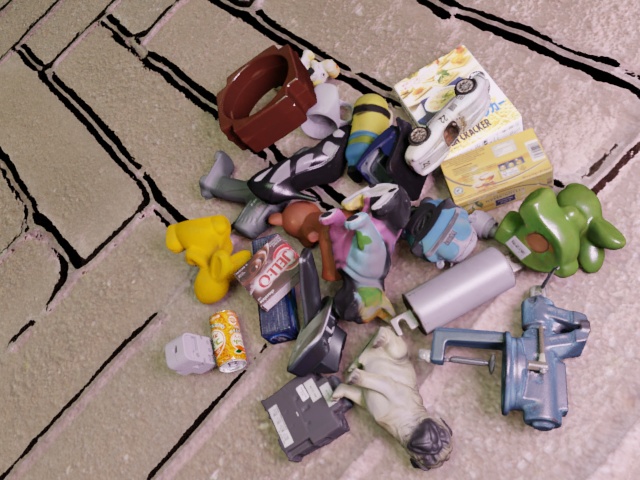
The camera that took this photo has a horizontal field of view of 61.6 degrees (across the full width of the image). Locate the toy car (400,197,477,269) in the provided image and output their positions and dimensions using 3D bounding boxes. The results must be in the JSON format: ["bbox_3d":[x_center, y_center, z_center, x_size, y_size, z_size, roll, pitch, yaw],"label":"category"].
[{"bbox_3d":[0.208,-0.007,0.912,0.103,0.162,0.109,34,94,-12],"label":"toy car"}]

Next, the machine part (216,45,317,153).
[{"bbox_3d":[-0.114,-0.295,1.127,0.201,0.087,0.201,-31,47,18],"label":"machine part"}]

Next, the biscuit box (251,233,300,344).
[{"bbox_3d":[-0.084,0.092,1.018,0.063,0.059,0.203,-16,60,13],"label":"biscuit box"}]

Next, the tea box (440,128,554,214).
[{"bbox_3d":[0.309,-0.114,0.944,0.170,0.068,0.098,-19,60,15],"label":"tea box"}]

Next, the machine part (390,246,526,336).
[{"bbox_3d":[0.223,0.081,0.868,0.243,0.079,0.079,-28,58,-2],"label":"machine part"}]

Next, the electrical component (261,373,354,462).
[{"bbox_3d":[-0.015,0.286,0.897,0.134,0.058,0.115,-33,60,5],"label":"electrical component"}]

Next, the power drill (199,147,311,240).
[{"bbox_3d":[-0.140,-0.123,1.142,0.208,0.086,0.232,24,77,23],"label":"power drill"}]

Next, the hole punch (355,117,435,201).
[{"bbox_3d":[0.140,-0.142,1.000,0.092,0.142,0.116,0,56,49],"label":"hole punch"}]

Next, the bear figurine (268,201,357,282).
[{"bbox_3d":[-0.002,-0.007,1.012,0.196,0.120,0.131,6,111,52],"label":"bear figurine"}]

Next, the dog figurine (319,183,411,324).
[{"bbox_3d":[0.090,0.035,0.902,0.191,0.219,0.109,-33,27,-32],"label":"dog figurine"}]

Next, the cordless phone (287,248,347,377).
[{"bbox_3d":[-0.015,0.117,0.888,0.089,0.184,0.147,-2,26,14],"label":"cordless phone"}]

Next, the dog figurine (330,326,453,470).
[{"bbox_3d":[0.137,0.242,0.848,0.191,0.121,0.172,35,61,6],"label":"dog figurine"}]

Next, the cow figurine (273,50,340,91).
[{"bbox_3d":[-0.040,-0.374,1.217,0.168,0.068,0.098,20,81,33],"label":"cow figurine"}]

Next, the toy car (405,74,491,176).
[{"bbox_3d":[0.227,-0.201,0.939,0.202,0.073,0.056,-46,54,0],"label":"toy car"}]

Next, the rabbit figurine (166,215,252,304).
[{"bbox_3d":[-0.210,0.041,1.070,0.163,0.122,0.173,-5,86,36],"label":"rabbit figurine"}]

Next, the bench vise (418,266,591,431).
[{"bbox_3d":[0.270,0.160,0.801,0.241,0.128,0.223,2,68,17],"label":"bench vise"}]

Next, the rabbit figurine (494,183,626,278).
[{"bbox_3d":[0.391,-0.028,0.837,0.170,0.121,0.159,-35,68,-29],"label":"rabbit figurine"}]

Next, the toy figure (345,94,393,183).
[{"bbox_3d":[0.096,-0.205,1.066,0.082,0.089,0.180,8,67,20],"label":"toy figure"}]

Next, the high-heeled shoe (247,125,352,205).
[{"bbox_3d":[-0.034,-0.159,1.073,0.145,0.086,0.249,17,53,16],"label":"high-heeled shoe"}]

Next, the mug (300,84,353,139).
[{"bbox_3d":[0.018,-0.281,1.144,0.110,0.080,0.107,2,62,10],"label":"mug"}]
